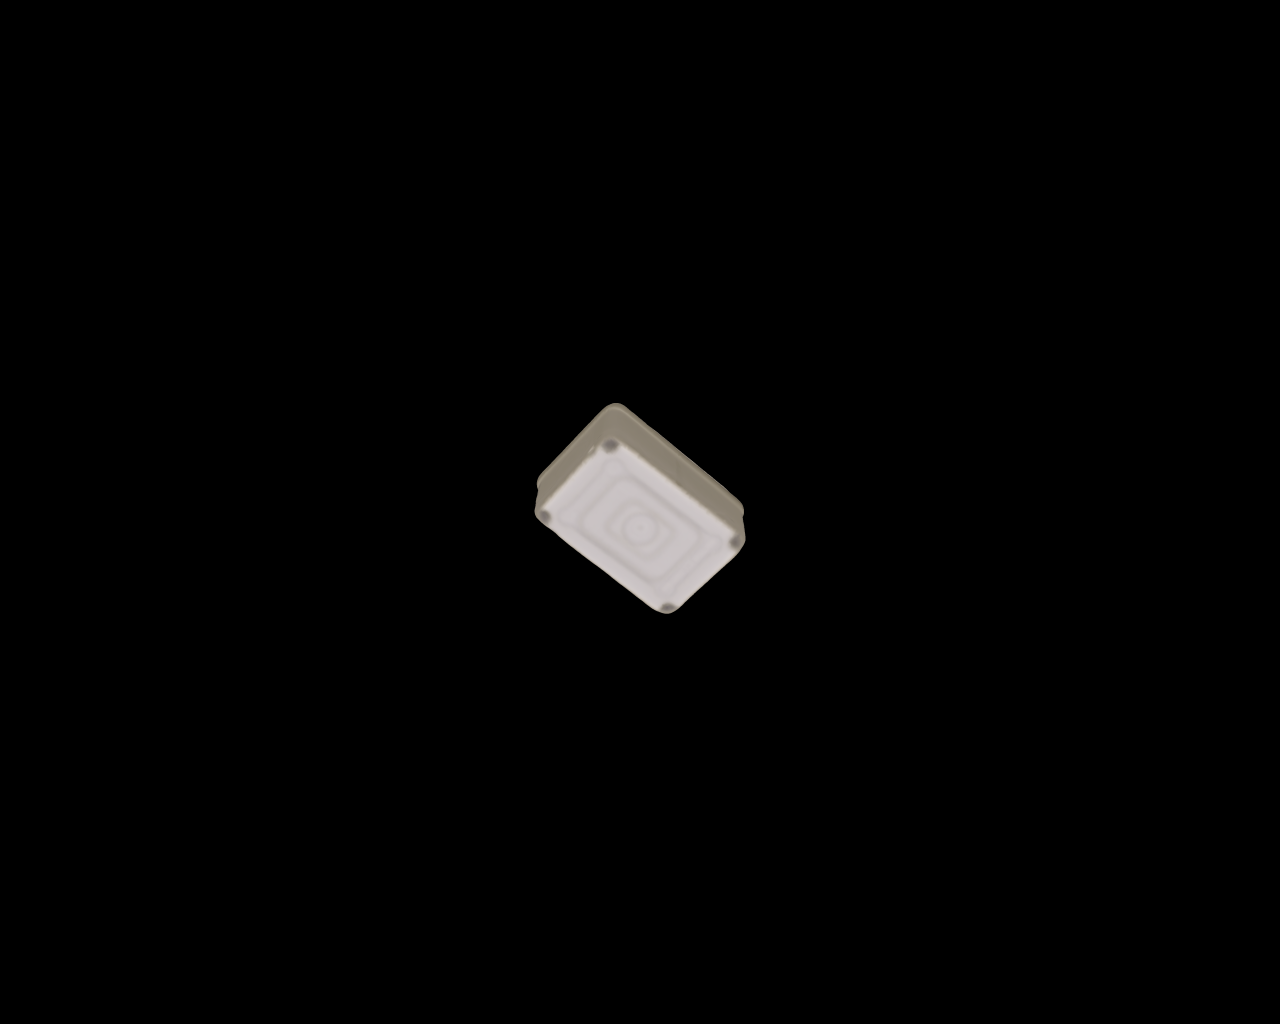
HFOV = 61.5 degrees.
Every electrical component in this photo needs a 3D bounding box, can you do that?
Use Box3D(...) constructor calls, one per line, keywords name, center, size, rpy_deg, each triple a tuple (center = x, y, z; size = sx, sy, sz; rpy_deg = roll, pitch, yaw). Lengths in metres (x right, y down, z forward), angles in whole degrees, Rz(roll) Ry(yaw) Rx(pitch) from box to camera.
Box3D(name="electrical component", center=(0.001, -0.003, 0.650), size=(0.113, 0.078, 0.057), rpy_deg=(38, 22, -18))
